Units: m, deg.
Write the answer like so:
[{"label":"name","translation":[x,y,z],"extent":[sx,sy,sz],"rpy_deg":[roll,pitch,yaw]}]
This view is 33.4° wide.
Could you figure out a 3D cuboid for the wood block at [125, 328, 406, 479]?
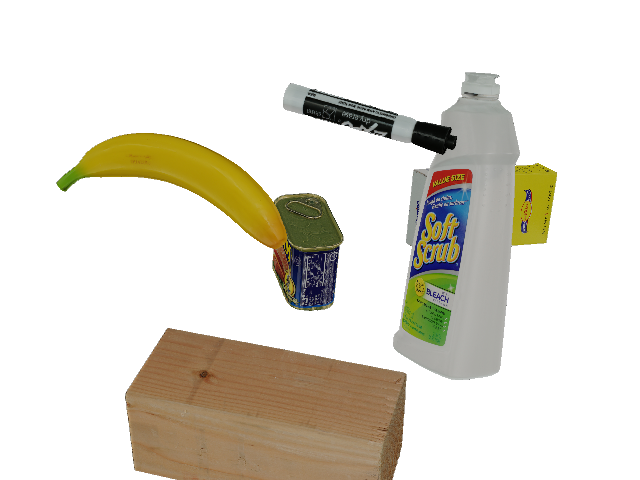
[{"label":"wood block","translation":[-0.041,0.147,0.864],"extent":[0.206,0.090,0.090],"rpy_deg":[10,36,13]}]

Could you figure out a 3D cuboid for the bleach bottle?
[{"label":"bleach bottle","translation":[0.119,-0.016,0.903],"extent":[0.068,0.251,0.103],"rpy_deg":[-4,15,-30]}]

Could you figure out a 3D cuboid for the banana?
[{"label":"banana","translation":[-0.112,-0.048,0.864],"extent":[0.198,0.069,0.037],"rpy_deg":[14,-8,14]}]

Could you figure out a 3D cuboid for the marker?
[{"label":"marker","translation":[0.033,-0.081,0.718],"extent":[0.121,0.020,0.020],"rpy_deg":[17,4,15]}]

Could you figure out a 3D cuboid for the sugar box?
[{"label":"sugar box","translation":[0.190,-0.039,1.255],"extent":[0.176,0.093,0.048],"rpy_deg":[-6,21,-26]}]

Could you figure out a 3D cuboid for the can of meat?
[{"label":"can of meat","translation":[-0.016,0.013,1.120],"extent":[0.057,0.084,0.102],"rpy_deg":[-5,35,-15]}]
